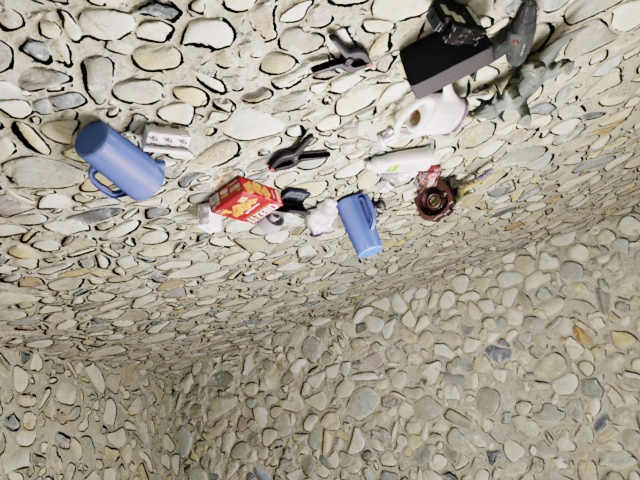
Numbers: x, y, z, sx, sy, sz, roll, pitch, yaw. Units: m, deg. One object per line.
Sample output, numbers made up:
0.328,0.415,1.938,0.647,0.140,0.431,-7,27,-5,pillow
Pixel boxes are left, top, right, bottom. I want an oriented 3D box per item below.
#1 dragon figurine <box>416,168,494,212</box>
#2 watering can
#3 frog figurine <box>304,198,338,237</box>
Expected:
0.602,-0.204,2.276,0.406,0.123,0.244,-27,171,27,dragon figurine
0.373,-0.418,1.598,0.225,0.106,0.341,-3,154,-30,watering can
0.006,-0.105,2.090,0.137,0.125,0.156,0,116,-15,frog figurine
